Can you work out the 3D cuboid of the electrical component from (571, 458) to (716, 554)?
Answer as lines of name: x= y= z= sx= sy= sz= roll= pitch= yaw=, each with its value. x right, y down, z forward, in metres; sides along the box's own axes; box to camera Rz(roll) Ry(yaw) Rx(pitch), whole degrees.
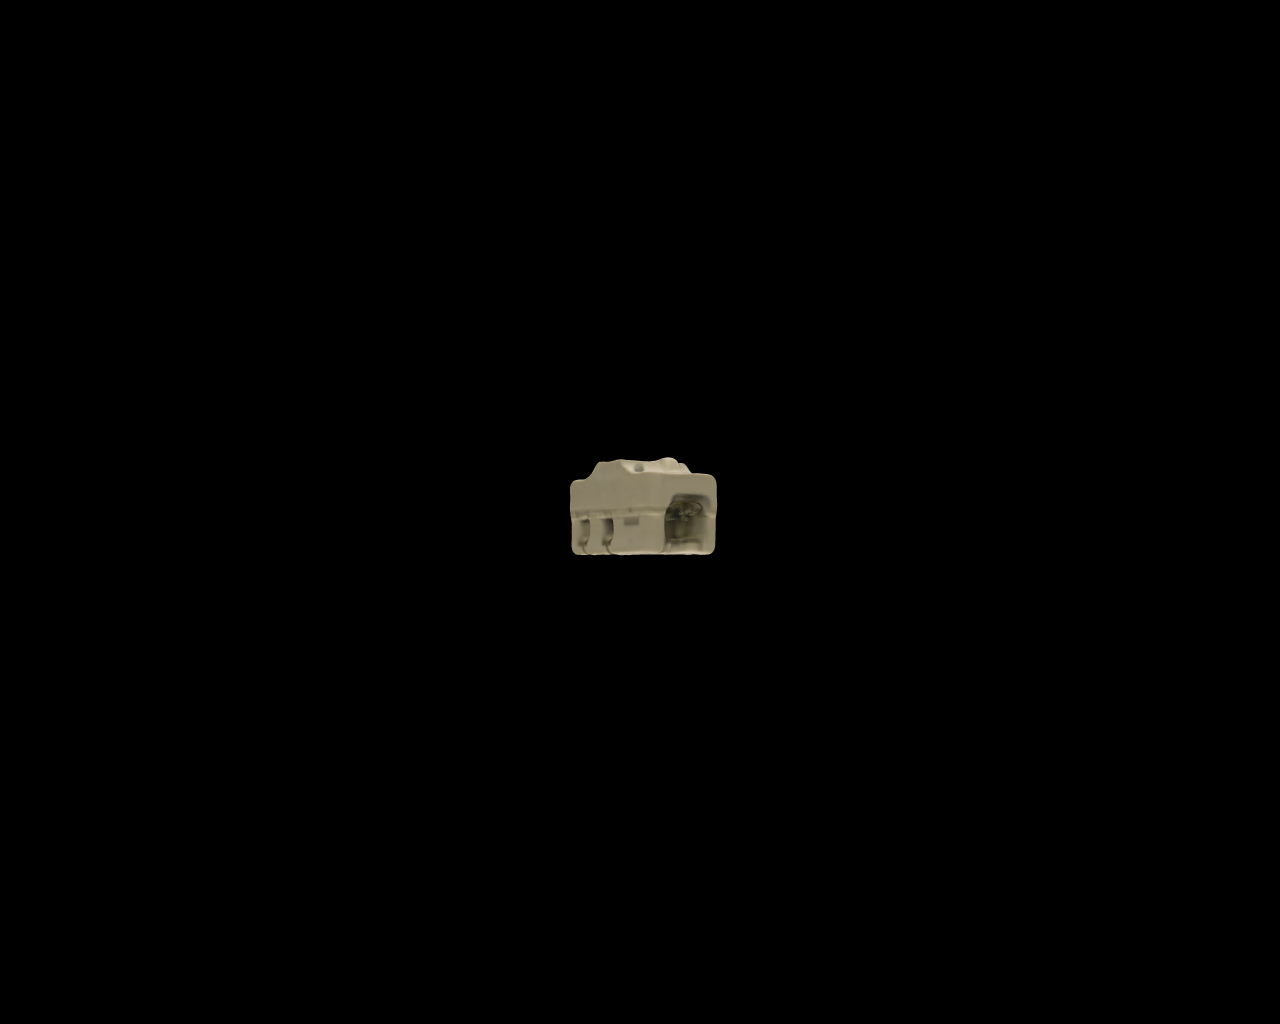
electrical component: x=0.001 y=-0.003 z=0.650 sx=0.050 sy=0.055 sz=0.089 roll=2 pitch=-3 yaw=-36
